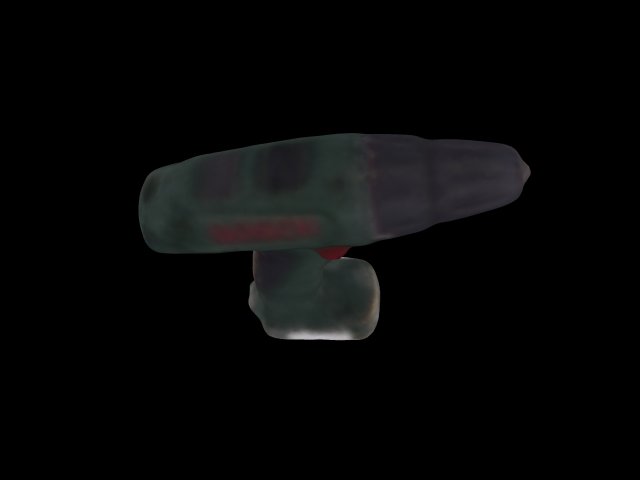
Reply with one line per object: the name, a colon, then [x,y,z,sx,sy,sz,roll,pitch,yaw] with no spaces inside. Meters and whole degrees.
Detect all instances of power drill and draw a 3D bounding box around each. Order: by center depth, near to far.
power drill: [0.004,0.001,0.400,0.229,0.208,0.075,0,61,0]
